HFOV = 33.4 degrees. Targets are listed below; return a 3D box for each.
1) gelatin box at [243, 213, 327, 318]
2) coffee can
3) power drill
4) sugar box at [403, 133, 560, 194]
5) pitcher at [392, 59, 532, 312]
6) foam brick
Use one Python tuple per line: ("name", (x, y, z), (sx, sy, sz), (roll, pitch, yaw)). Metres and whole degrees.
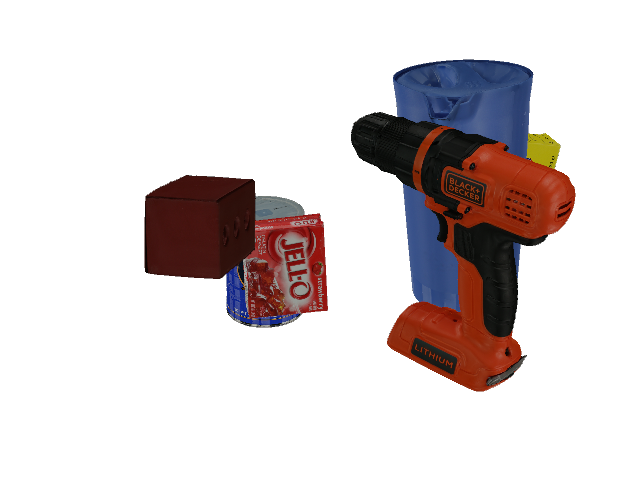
("gelatin box", (-0.032, 0.023, 0.959), (0.073, 0.089, 0.030), (-5, 25, -7))
("coffee can", (-0.072, 0.026, 1.374), (0.103, 0.140, 0.103), (0, 26, 0))
("power drill", (0.094, 0.006, 0.799), (0.185, 0.188, 0.057), (26, 38, 37))
("sugar box", (0.195, -0.086, 1.295), (0.176, 0.093, 0.048), (0, 25, -20))
("pitcher", (0.147, -0.057, 1.073), (0.149, 0.243, 0.145), (-13, 24, -21))
("foam brick", (-0.079, -0.011, 0.708), (0.051, 0.053, 0.078), (5, 16, 13))
